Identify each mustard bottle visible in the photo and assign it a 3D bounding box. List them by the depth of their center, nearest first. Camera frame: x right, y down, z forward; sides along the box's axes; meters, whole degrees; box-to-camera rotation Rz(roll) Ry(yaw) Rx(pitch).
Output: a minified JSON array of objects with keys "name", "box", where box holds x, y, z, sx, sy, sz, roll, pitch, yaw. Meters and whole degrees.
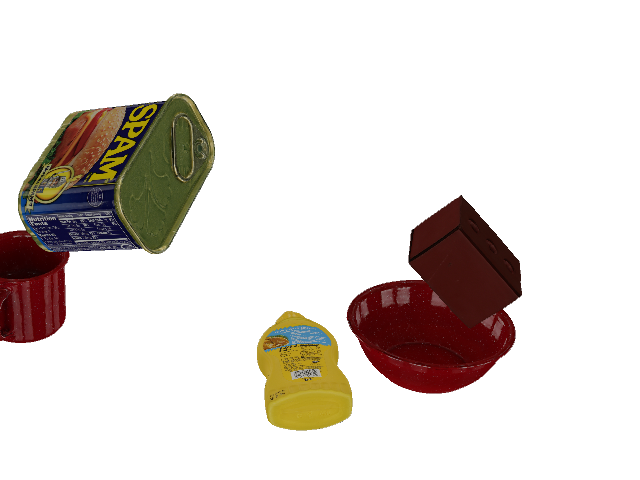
[{"name":"mustard bottle","box":[-0.025,0.141,1.246,0.096,0.058,0.191,-6,30,-7]}]

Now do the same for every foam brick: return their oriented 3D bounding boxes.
[{"name":"foam brick","box":[0.111,0.017,0.819,0.051,0.078,0.053,-36,19,24]}]

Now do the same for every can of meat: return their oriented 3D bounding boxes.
[{"name":"can of meat","box":[-0.125,-0.039,0.652,0.084,0.102,0.057,-2,-45,29]}]

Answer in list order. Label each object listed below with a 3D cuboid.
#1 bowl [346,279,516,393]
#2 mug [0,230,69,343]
[{"name":"bowl","box":[0.104,0.100,1.031,0.162,0.055,0.162,3,27,-2]},{"name":"mug","box":[-0.299,0.054,1.055,0.093,0.081,0.117,9,32,5]}]
